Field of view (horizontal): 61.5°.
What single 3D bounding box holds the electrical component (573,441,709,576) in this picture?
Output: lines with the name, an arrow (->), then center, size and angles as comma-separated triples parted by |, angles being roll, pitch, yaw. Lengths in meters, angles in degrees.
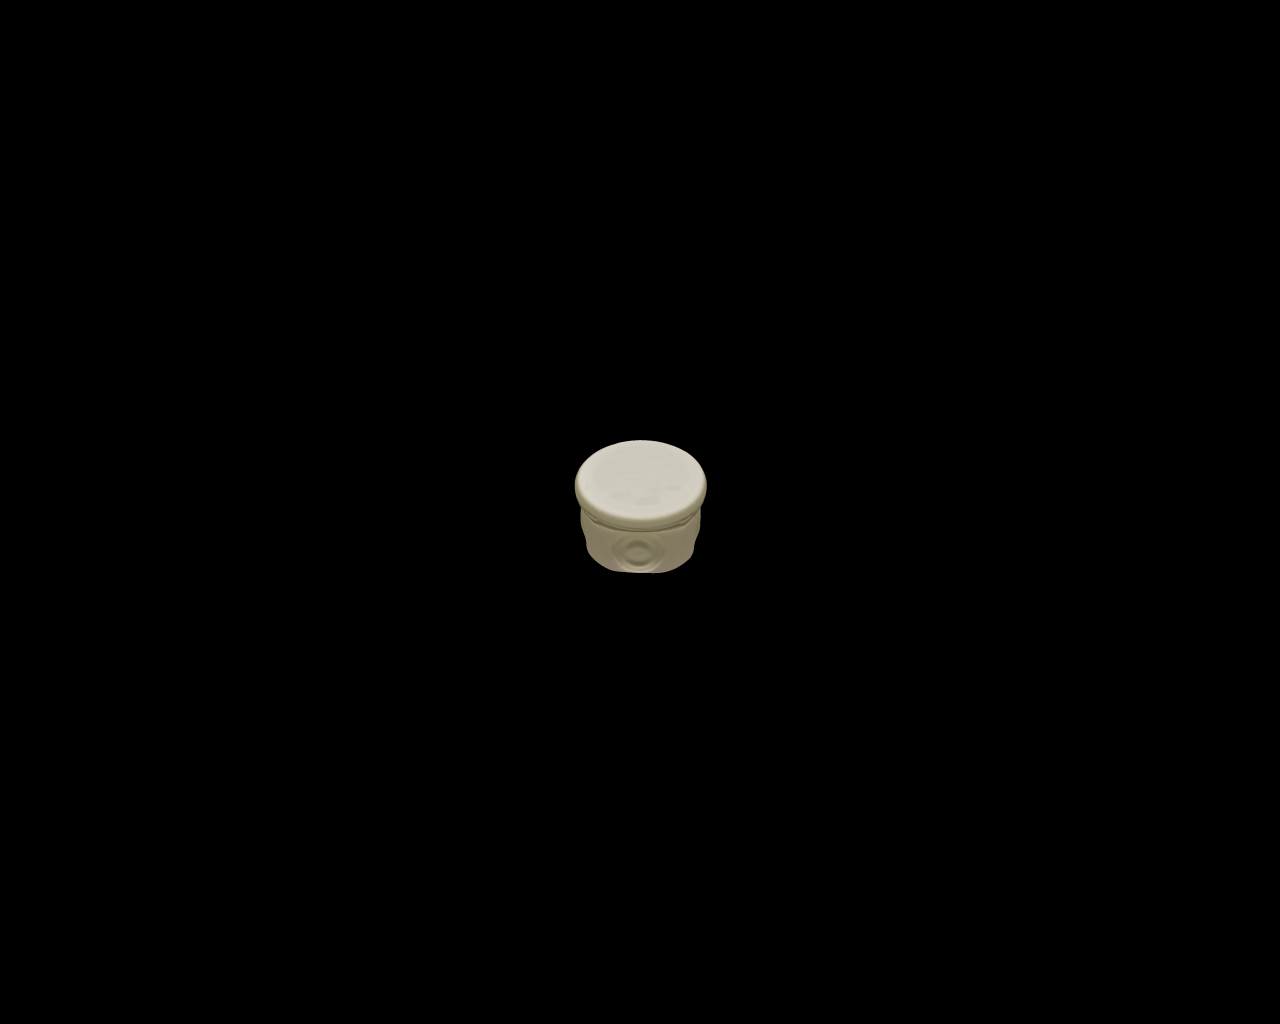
electrical component -> 0.001, -0.003, 0.650 | 0.080, 0.050, 0.080 | 0, 40, 0
